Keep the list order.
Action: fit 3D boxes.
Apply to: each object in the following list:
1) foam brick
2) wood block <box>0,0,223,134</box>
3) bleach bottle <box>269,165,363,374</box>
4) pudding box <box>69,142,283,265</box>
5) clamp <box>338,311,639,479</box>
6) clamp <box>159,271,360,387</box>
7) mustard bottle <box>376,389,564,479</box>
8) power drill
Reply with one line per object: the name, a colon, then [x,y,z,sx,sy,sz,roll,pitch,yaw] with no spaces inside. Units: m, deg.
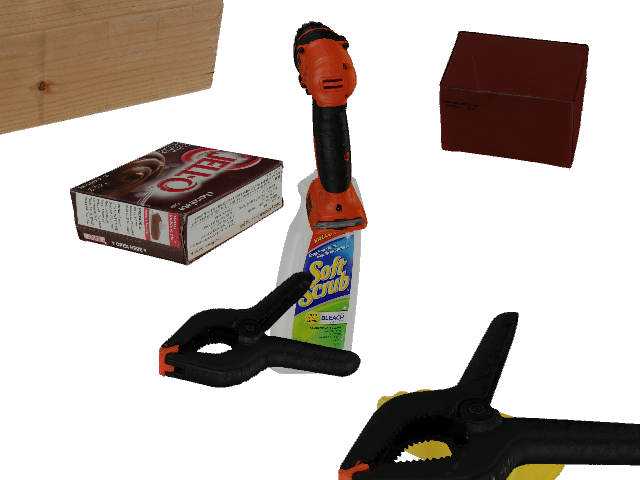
foam brick: [0.112,-0.082,0.617,0.078,0.051,0.053,11,-39,17]
wood block: [-0.190,-0.159,0.843,0.205,0.091,0.090,-18,49,-33]
bleach bottle: [-0.006,0.023,1.211,0.102,0.251,0.068,-1,16,-18]
pudding box: [-0.089,-0.027,0.687,0.090,0.039,0.113,11,28,28]
clamp: [0.097,0.114,0.686,0.209,0.036,0.165,-14,33,-21]
clamp: [-0.060,0.079,0.939,0.171,0.039,0.120,-4,38,-16]
mustard bottle: [0.132,0.186,1.027,0.192,0.058,0.096,16,22,41]
power drill: [0.005,-0.114,1.051,0.057,0.188,0.184,-7,24,-2]
